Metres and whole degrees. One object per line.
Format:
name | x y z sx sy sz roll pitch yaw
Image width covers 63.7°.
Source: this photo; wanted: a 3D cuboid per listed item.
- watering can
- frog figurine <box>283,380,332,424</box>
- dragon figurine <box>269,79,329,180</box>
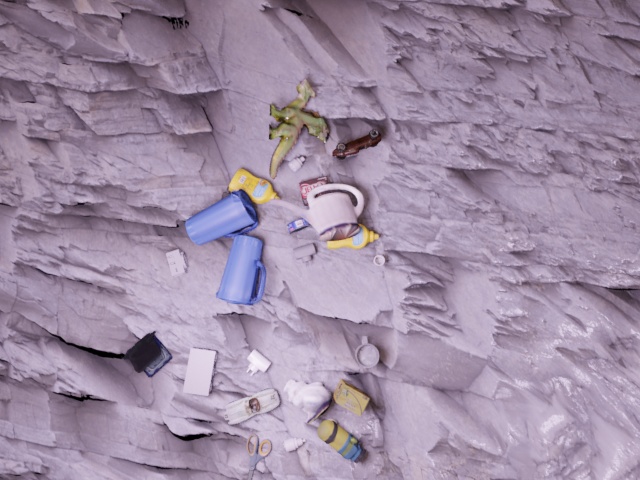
watering can | 0.006 -0.093 1.856 0.349 0.228 0.102 -12 -25 -14
frog figurine | -0.041 0.535 1.785 0.139 0.161 0.120 -27 -24 -41
dragon figurine | -0.080 -0.422 1.967 0.243 0.414 0.121 1 -12 -11
